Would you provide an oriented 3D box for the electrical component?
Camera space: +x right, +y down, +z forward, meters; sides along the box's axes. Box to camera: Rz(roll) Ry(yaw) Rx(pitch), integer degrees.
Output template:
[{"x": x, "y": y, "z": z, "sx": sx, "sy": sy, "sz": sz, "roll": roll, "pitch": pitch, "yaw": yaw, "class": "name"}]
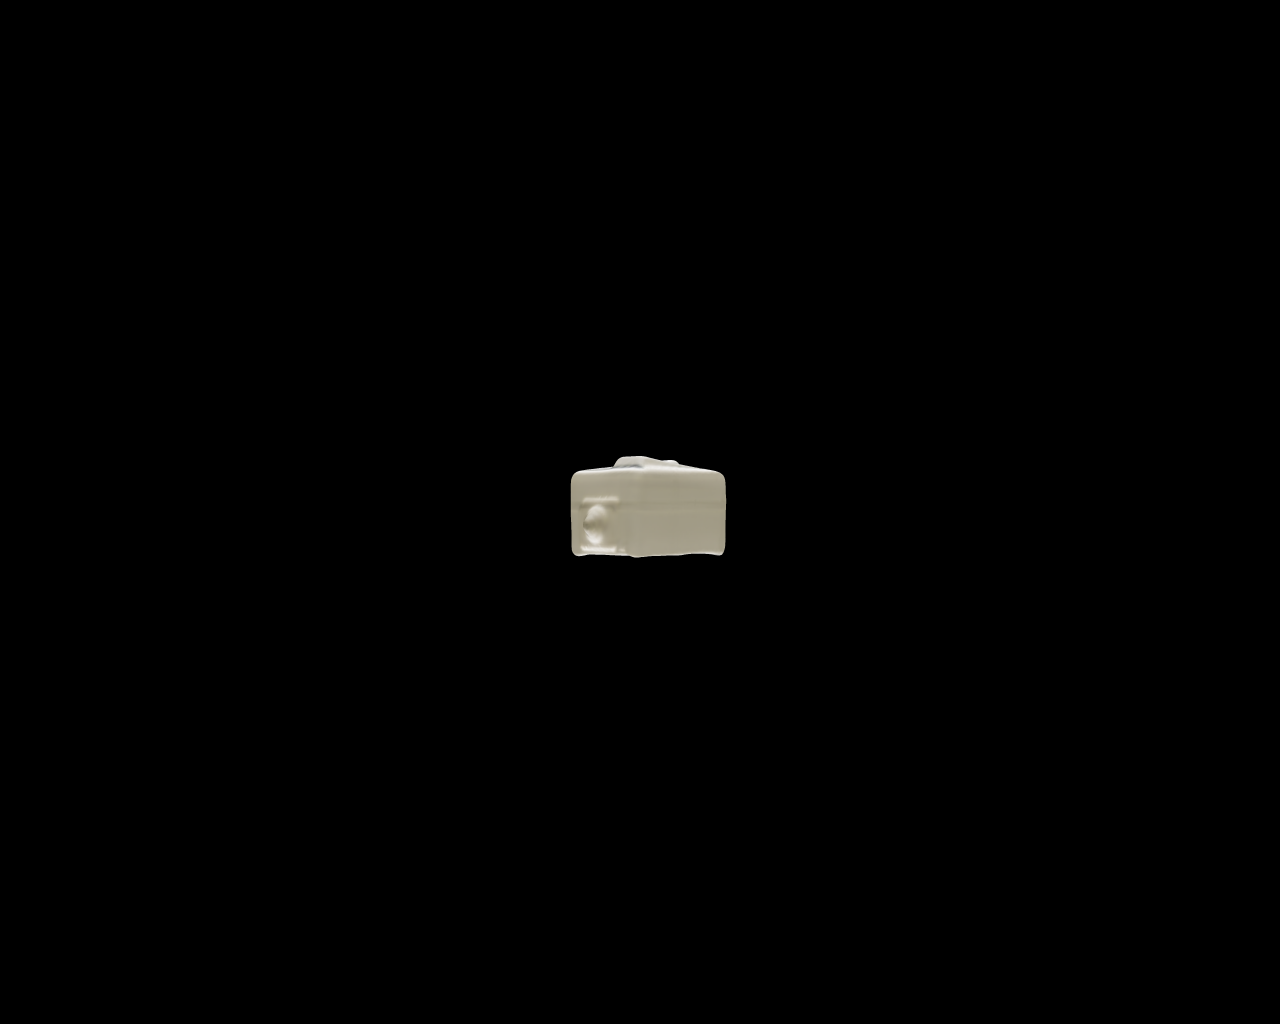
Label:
[{"x": 0.001, "y": -0.003, "z": 0.650, "sx": 0.096, "sy": 0.061, "sz": 0.061, "roll": 0, "pitch": 0, "yaw": -44, "class": "electrical component"}]
